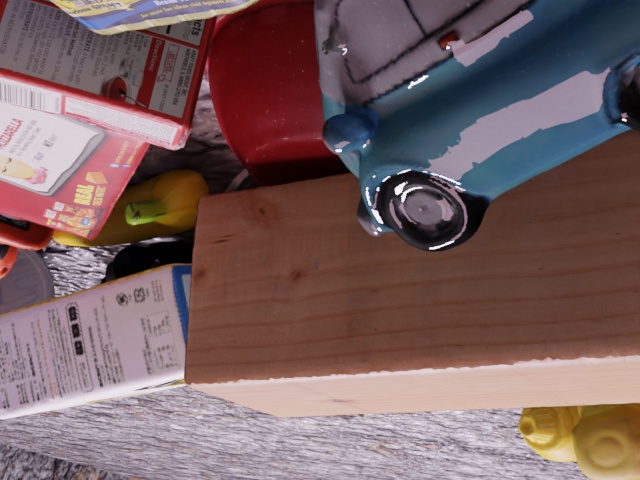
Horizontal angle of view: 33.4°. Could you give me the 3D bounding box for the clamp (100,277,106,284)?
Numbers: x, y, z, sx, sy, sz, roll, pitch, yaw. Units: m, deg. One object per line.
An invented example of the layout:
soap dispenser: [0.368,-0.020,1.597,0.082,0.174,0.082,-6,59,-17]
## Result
clamp: [-0.056,0.063,0.885,0.210,0.036,0.164,-3,157,33]

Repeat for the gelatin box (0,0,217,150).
gelatin box: [-0.089,-0.084,0.431,0.089,0.073,0.030,15,161,-11]

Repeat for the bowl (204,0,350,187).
bowl: [0.016,-0.051,0.494,0.162,0.055,0.162,10,161,3]

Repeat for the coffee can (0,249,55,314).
coffee can: [-0.283,0.060,0.909,0.102,0.103,0.140,16,161,-14]

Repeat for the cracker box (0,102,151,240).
cracker box: [-0.187,-0.080,0.503,0.213,0.072,0.164,18,159,-15]

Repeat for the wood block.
wood block: [0.053,0.023,0.460,0.206,0.090,0.090,-8,159,27]

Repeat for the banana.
banana: [-0.114,-0.020,0.665,0.069,0.037,0.198,-3,176,-26]

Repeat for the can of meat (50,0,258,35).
can of meat: [-0.070,-0.115,0.359,0.102,0.057,0.083,-1,160,33]

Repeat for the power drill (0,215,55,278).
power drill: [-0.274,-0.025,0.735,0.184,0.057,0.188,19,163,-32]

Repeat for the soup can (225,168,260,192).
soup can: [-0.004,0.001,0.631,0.069,0.068,0.102,-3,157,36]

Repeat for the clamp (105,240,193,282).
clamp: [-0.096,0.017,0.759,0.120,0.039,0.172,-3,177,-18]

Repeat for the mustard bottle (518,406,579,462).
mustard bottle: [0.221,0.149,0.870,0.096,0.058,0.191,-1,173,43]
